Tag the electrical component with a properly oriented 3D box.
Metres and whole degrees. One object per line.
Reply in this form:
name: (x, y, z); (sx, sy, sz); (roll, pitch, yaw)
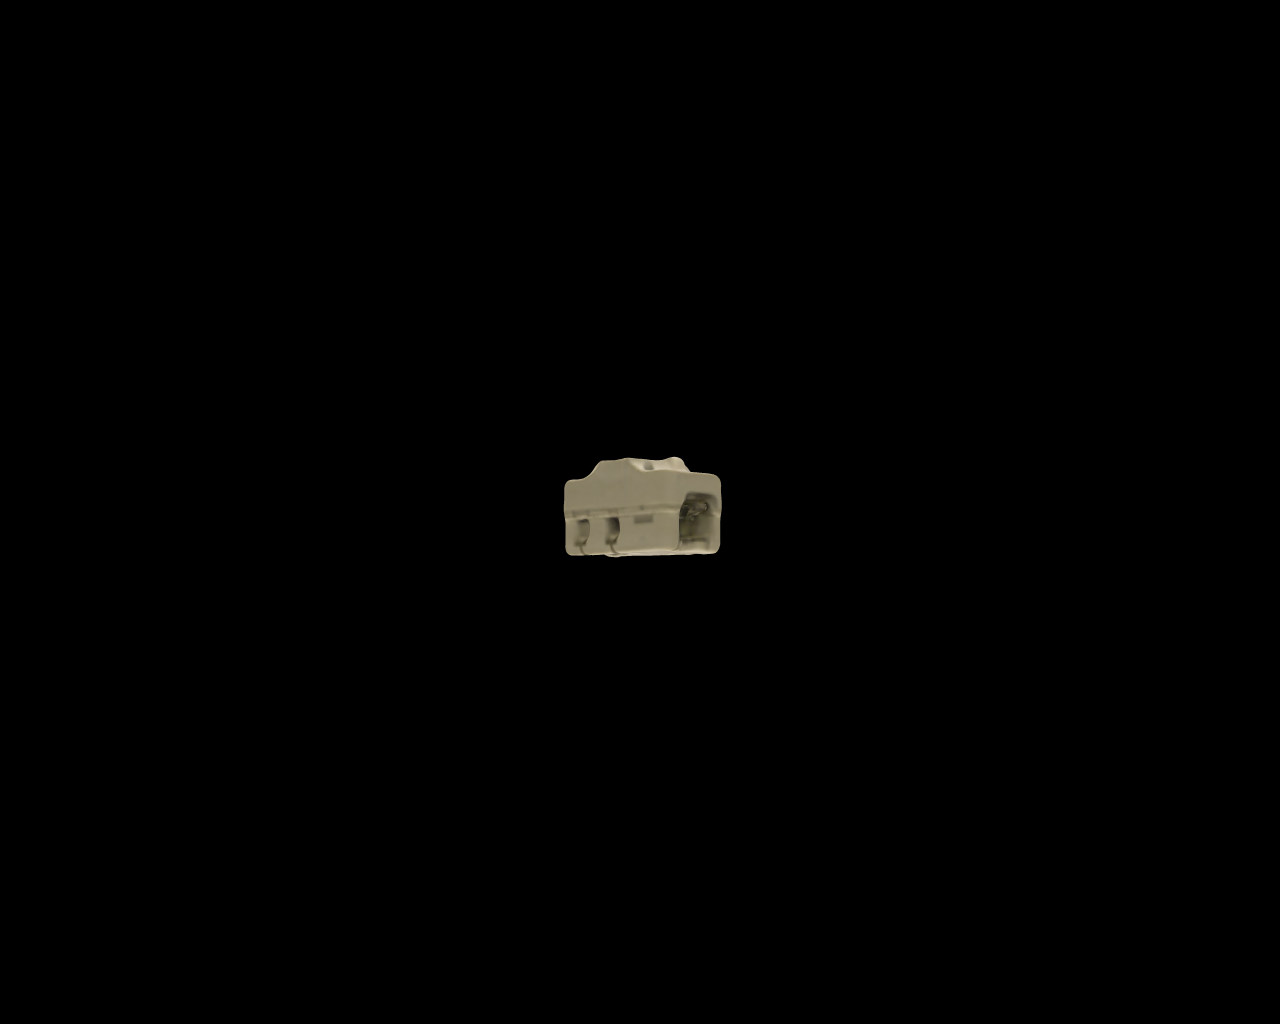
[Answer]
electrical component: (0.001, -0.003, 0.650); (0.089, 0.055, 0.050); (-4, -6, 43)
